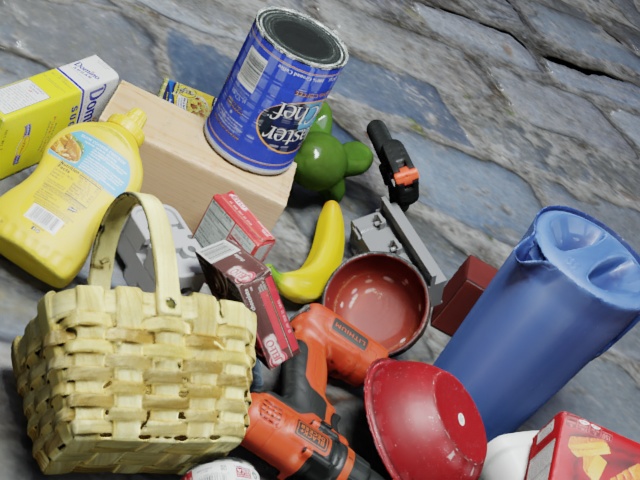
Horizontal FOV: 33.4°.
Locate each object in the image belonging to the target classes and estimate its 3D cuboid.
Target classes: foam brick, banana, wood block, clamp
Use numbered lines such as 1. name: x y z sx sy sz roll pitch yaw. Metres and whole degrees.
1. foam brick: 0.169 0.068 1.204 0.053 0.078 0.051 29 34 -7
2. banana: -0.004 0.020 1.149 0.037 0.069 0.197 -7 19 22
3. wood block: -0.140 -0.072 1.129 0.206 0.091 0.090 25 35 -9
4. clamp: 0.092 -0.073 1.264 0.171 0.039 0.120 -105 171 -72

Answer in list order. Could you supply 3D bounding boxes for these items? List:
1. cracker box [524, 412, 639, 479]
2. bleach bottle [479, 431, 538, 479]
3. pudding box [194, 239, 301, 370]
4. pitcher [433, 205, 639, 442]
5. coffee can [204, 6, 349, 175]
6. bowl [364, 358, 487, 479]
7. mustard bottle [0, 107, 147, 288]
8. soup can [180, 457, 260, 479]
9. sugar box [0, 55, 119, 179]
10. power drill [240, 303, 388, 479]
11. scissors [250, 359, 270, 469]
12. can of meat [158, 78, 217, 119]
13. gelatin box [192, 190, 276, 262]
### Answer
1. cracker box: 0.255 0.275 0.928 0.164 0.072 0.213 25 48 -2
2. bleach bottle: 0.238 0.300 0.992 0.102 0.068 0.251 2 47 -33
3. pudding box: -0.066 0.055 0.965 0.039 0.090 0.114 -25 25 -16
4. pitcher: 0.216 0.095 1.062 0.149 0.243 0.144 37 36 6
5. coffee can: -0.046 -0.152 1.095 0.102 0.140 0.103 20 35 -15
6. bowl: 0.109 0.175 0.994 0.162 0.055 0.162 43 31 -34
7. mustard bottle: -0.223 -0.054 1.005 0.096 0.058 0.191 33 63 1
8. soup can: -0.073 0.231 0.834 0.068 0.069 0.102 12 40 -26
9. sugar box: -0.283 -0.122 1.080 0.048 0.093 0.175 41 37 11
10. power drill: 0.013 0.158 0.988 0.184 0.057 0.187 36 33 -13
11. scissors: -0.080 0.122 1.005 0.096 0.016 0.201 22 36 -11
12. can of meat: -0.153 -0.134 1.224 0.084 0.058 0.102 21 36 -12
13. gelatin box: -0.091 0.007 1.072 0.030 0.089 0.073 -18 58 -48
